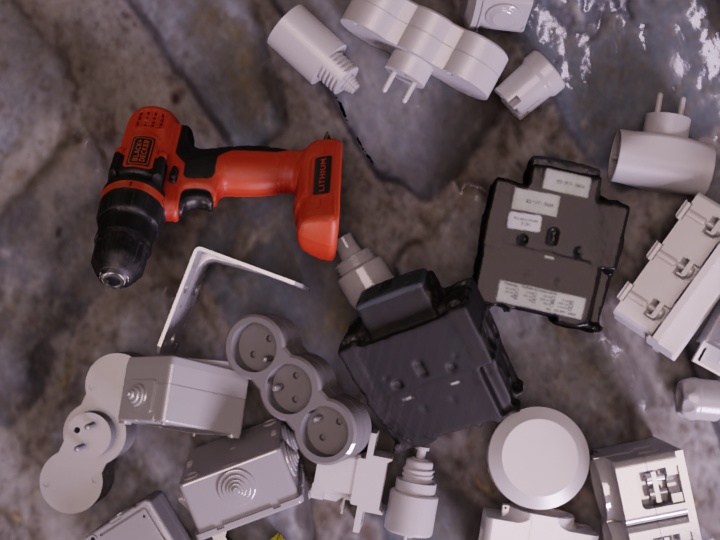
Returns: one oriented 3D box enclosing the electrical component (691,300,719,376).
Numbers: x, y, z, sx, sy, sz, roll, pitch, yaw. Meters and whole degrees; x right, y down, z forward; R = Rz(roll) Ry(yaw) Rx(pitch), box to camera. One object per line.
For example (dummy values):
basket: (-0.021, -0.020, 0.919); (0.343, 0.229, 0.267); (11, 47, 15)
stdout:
electrical component: (0.343, 0.069, 0.865); (0.121, 0.063, 0.078); (29, 89, 3)

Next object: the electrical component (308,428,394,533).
electrical component: (-0.007, 0.169, 0.884); (0.064, 0.042, 0.081); (10, 87, 6)

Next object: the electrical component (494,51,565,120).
electrical component: (0.140, -0.152, 0.893); (0.046, 0.040, 0.040); (-40, 87, 5)

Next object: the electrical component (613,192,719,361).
electrical component: (0.262, 0.004, 0.867); (0.063, 0.079, 0.121); (36, 90, 19)

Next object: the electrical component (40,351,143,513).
electrical component: (-0.216, 0.133, 0.875); (0.052, 0.073, 0.138); (25, 89, 2)

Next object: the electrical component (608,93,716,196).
electrical component: (0.250, -0.106, 0.885); (0.077, 0.044, 0.079); (10, 88, 2)

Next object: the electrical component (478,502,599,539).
electrical component: (0.143, 0.222, 0.872); (0.089, 0.050, 0.055); (9, 88, 3)

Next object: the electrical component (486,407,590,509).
electrical component: (0.141, 0.152, 0.870); (0.080, 0.051, 0.080); (0, 79, -1)

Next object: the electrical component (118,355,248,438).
electrical component: (-0.144, 0.097, 0.856); (0.062, 0.096, 0.061); (-6, 72, 43)

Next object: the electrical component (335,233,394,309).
electrical component: (0.000, 0.000, 0.889); (0.043, 0.043, 0.062); (-30, 86, 0)

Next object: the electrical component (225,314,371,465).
electrical component: (-0.044, 0.093, 0.866); (0.052, 0.074, 0.138); (-45, 76, 12)

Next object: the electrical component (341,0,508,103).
electrical component: (0.045, -0.175, 0.890); (0.138, 0.052, 0.073); (28, 89, 3)

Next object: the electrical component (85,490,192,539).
electrical component: (-0.168, 0.237, 0.876); (0.062, 0.061, 0.096); (-32, 87, 0)

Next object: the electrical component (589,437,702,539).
electrical component: (0.229, 0.216, 0.850); (0.062, 0.089, 0.150); (-11, 87, 1)

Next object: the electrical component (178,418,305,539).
electrical component: (-0.094, 0.163, 0.859); (0.100, 0.099, 0.048); (-21, 100, 1)

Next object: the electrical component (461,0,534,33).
electrical component: (0.112, -0.234, 0.878); (0.051, 0.080, 0.080); (6, 88, -3)

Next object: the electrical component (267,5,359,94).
electrical component: (-0.033, -0.178, 0.897); (0.081, 0.043, 0.043); (43, 90, 3)

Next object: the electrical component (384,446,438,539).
electrical component: (0.045, 0.183, 0.882); (0.040, 0.040, 0.078); (10, 88, 2)

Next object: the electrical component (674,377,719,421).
electrical component: (0.292, 0.107, 0.880); (0.061, 0.035, 0.035); (5, 88, 0)
